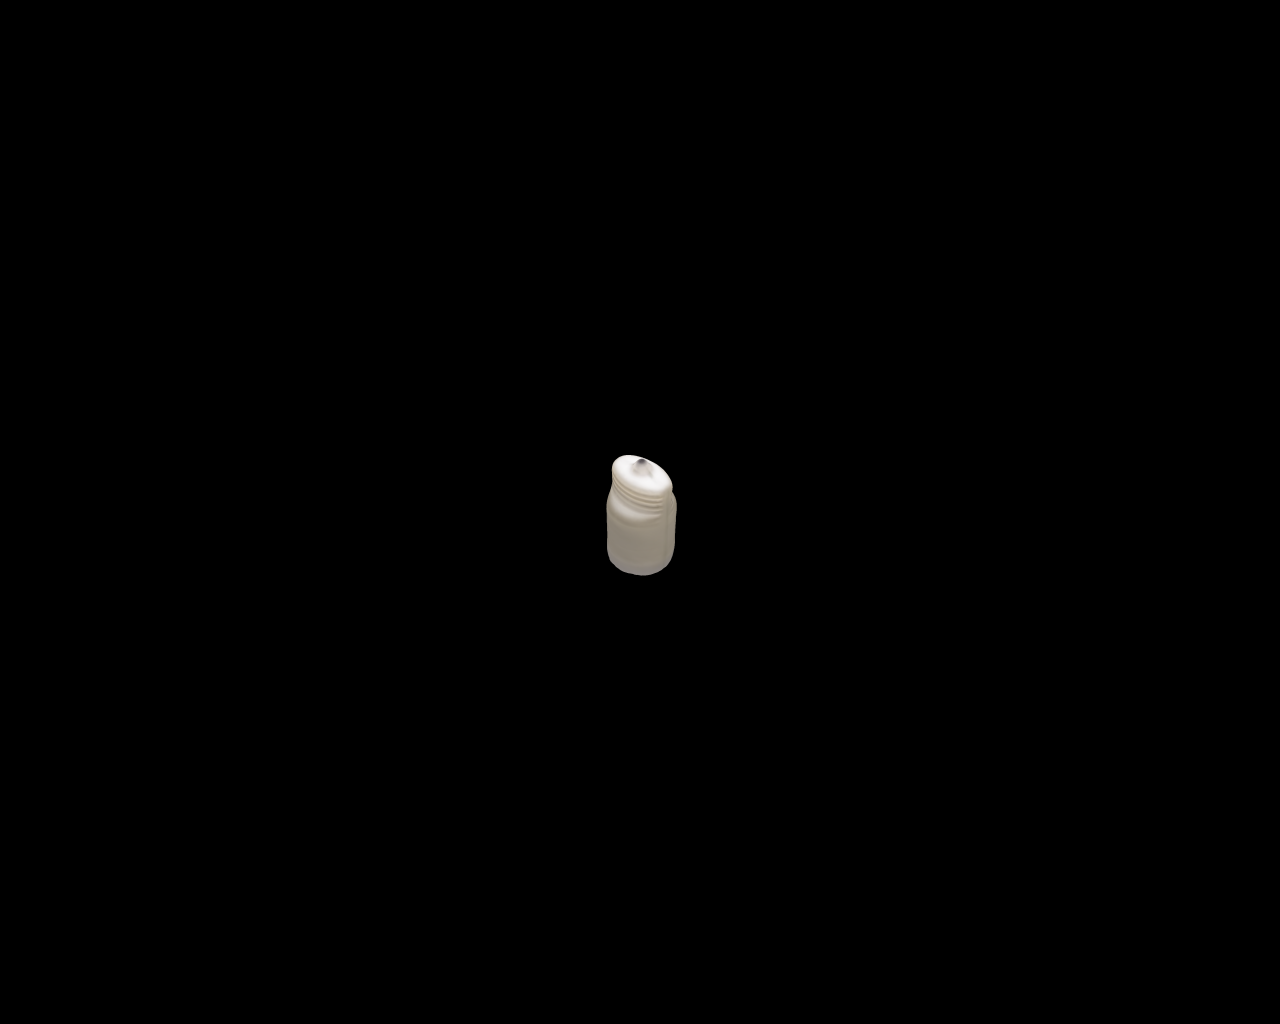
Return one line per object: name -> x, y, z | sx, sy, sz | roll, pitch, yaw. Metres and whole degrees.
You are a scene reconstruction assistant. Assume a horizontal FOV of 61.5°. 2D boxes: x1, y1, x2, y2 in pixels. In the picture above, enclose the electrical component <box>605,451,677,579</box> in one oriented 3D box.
electrical component -> 0.001, -0.003, 0.650 | 0.043, 0.043, 0.080 | 0, -45, 0
